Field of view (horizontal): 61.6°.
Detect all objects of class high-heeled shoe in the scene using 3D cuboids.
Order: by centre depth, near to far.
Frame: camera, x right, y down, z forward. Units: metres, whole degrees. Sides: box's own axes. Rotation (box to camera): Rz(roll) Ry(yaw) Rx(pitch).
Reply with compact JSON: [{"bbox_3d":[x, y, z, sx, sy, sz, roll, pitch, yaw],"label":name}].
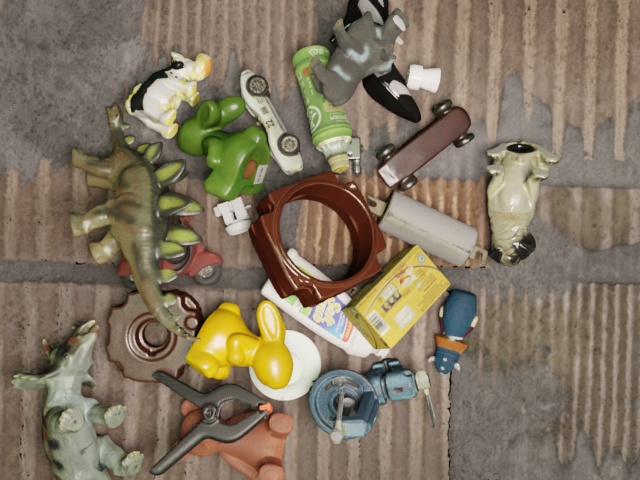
[{"bbox_3d":[0.130,-0.335,0.961,0.145,0.086,0.249,-43,89,-5],"label":"high-heeled shoe"}]

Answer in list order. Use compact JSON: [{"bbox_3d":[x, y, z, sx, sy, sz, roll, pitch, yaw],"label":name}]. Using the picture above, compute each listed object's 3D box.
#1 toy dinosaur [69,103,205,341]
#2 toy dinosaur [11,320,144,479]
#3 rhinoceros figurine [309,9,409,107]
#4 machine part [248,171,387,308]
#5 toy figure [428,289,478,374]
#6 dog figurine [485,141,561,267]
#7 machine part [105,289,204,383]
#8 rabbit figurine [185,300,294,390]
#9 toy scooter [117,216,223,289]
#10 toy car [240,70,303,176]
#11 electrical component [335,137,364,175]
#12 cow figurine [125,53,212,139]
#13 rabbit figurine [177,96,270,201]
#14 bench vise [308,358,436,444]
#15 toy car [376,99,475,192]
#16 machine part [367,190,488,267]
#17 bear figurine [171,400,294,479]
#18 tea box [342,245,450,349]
[{"bbox_3d":[-0.298,-0.040,0.886,0.199,0.105,0.471,-16,68,0],"label":"toy dinosaur"},{"bbox_3d":[-0.413,0.349,0.922,0.192,0.131,0.404,6,106,39],"label":"toy dinosaur"},{"bbox_3d":[0.066,-0.306,0.882,0.112,0.073,0.190,40,85,9],"label":"rhinoceros figurine"},{"bbox_3d":[-0.002,-0.003,0.911,0.201,0.087,0.201,-23,82,-28],"label":"machine part"},{"bbox_3d":[0.245,0.168,0.976,0.058,0.064,0.154,11,95,-39],"label":"toy figure"},{"bbox_3d":[0.354,-0.067,0.976,0.121,0.172,0.190,17,130,31],"label":"dog figurine"},{"bbox_3d":[-0.294,0.169,0.958,0.179,0.056,0.179,0,91,-1],"label":"machine part"},{"bbox_3d":[-0.118,0.190,0.935,0.173,0.121,0.162,24,66,18],"label":"rabbit figurine"},{"bbox_3d":[-0.266,0.017,0.950,0.184,0.075,0.135,-4,90,-5],"label":"toy scooter"},{"bbox_3d":[-0.089,-0.209,0.956,0.056,0.073,0.201,-29,91,-3],"label":"toy car"},{"bbox_3d":[0.048,-0.167,0.987,0.063,0.021,0.094,-3,89,-2],"label":"electrical component"},{"bbox_3d":[-0.263,-0.270,0.946,0.098,0.068,0.167,27,70,1],"label":"cow figurine"},{"bbox_3d":[-0.180,-0.166,0.923,0.170,0.121,0.159,30,123,20],"label":"rabbit figurine"},{"bbox_3d":[0.074,0.272,0.889,0.224,0.240,0.128,-2,94,14],"label":"bench vise"},{"bbox_3d":[0.188,-0.170,0.977,0.202,0.053,0.089,-39,101,-5],"label":"toy car"},{"bbox_3d":[0.191,-0.021,0.965,0.243,0.079,0.079,24,89,-1],"label":"machine part"},{"bbox_3d":[-0.155,0.341,0.930,0.196,0.132,0.120,16,70,-7],"label":"bear figurine"},{"bbox_3d":[0.134,0.099,0.940,0.169,0.068,0.098,-40,93,-23],"label":"tea box"}]
